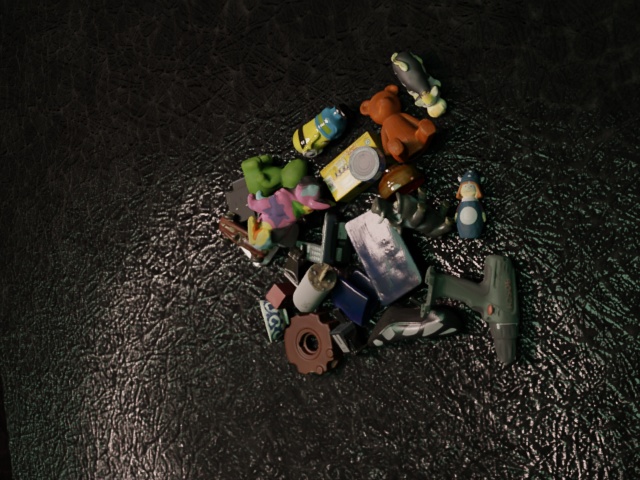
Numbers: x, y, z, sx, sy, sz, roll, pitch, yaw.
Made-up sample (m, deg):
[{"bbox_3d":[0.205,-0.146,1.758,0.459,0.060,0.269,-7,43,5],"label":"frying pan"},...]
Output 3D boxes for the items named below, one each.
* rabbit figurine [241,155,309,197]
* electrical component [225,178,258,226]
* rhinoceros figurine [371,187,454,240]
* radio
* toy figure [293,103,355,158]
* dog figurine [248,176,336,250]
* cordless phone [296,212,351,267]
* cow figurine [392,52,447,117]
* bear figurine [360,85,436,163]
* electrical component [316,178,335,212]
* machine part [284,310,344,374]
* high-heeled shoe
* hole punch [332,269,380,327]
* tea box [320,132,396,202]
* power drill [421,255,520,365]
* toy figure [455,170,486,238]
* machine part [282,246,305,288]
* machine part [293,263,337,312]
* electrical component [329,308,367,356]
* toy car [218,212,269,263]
[{"bbox_3d":[-0.112,-0.164,1.468,0.170,0.121,0.159,-8,90,20],"label":"rabbit figurine"},{"bbox_3d":[-0.214,-0.113,1.572,0.115,0.058,0.134,-19,81,32],"label":"electrical component"},{"bbox_3d":[0.209,-0.058,1.215,0.112,0.190,0.073,127,153,-45],"label":"rhinoceros figurine"},{"bbox_3d":[0.167,0.031,1.301,0.131,0.073,0.229,-34,74,30],"label":"radio"},{"bbox_3d":[0.006,-0.289,1.403,0.180,0.082,0.089,-40,58,33],"label":"toy figure"},{"bbox_3d":[-0.070,-0.067,1.373,0.219,0.108,0.191,0,95,14],"label":"dog figurine"},{"bbox_3d":[-0.003,-0.005,1.423,0.184,0.088,0.146,11,98,53],"label":"cordless phone"},{"bbox_3d":[0.229,-0.360,1.235,0.068,0.098,0.167,-39,69,22],"label":"cow figurine"},{"bbox_3d":[0.177,-0.283,1.259,0.120,0.132,0.196,-28,78,4],"label":"bear figurine"},{"bbox_3d":[-0.006,-0.120,1.425,0.102,0.045,0.078,-32,86,25],"label":"electrical component"},{"bbox_3d":[-0.019,0.275,1.443,0.180,0.056,0.179,0,90,36],"label":"machine part"},{"bbox_3d":[0.223,0.219,1.285,0.145,0.086,0.248,32,135,-5],"label":"high-heeled shoe"},{"bbox_3d":[0.086,0.148,1.351,0.142,0.092,0.115,34,113,26],"label":"hole punch"},{"bbox_3d":[0.095,-0.180,1.348,0.169,0.068,0.098,-35,73,29],"label":"tea box"},{"bbox_3d":[0.323,0.142,1.151,0.207,0.086,0.232,6,88,11],"label":"power drill"},{"bbox_3d":[0.335,-0.080,1.192,0.064,0.058,0.154,0,89,-4],"label":"toy figure"},{"bbox_3d":[-0.070,0.072,1.457,0.084,0.039,0.138,53,151,27],"label":"machine part"},{"bbox_3d":[-0.016,0.124,1.373,0.079,0.079,0.243,63,154,17],"label":"machine part"},{"bbox_3d":[0.061,0.233,1.357,0.119,0.048,0.075,58,153,-5],"label":"electrical component"},{"bbox_3d":[-0.222,-0.009,1.517,0.202,0.053,0.089,29,116,30],"label":"toy car"}]
